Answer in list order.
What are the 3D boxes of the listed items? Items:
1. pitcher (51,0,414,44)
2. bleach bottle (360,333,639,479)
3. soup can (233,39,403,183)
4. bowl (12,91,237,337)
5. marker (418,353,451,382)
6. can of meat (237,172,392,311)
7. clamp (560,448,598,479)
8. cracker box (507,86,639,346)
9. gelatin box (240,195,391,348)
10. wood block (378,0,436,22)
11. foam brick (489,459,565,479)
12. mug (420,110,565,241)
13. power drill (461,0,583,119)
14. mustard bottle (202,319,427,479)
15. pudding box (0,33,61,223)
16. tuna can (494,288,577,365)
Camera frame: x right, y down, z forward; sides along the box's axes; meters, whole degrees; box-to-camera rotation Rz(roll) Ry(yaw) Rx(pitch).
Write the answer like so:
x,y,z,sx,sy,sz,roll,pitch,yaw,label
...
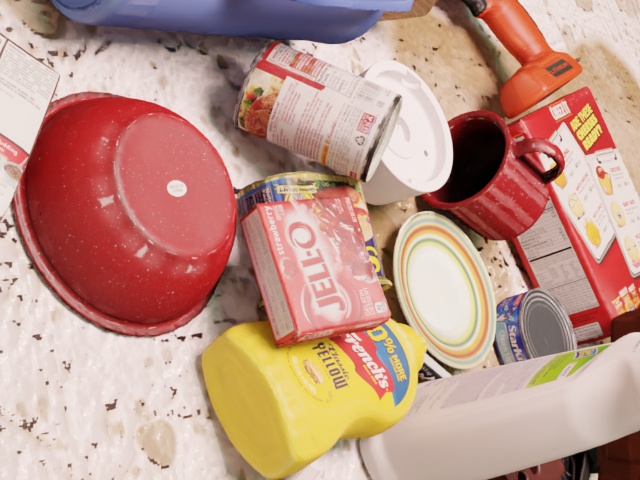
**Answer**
x,y,z,sx,sy,sz,roll,pitch,yaw,label
-0.058,-0.195,0.716,0.242,0.149,0.145,-12,82,-47,pitcher
0.150,0.114,0.714,0.102,0.251,0.068,-35,100,-49,bleach bottle
-0.001,-0.090,0.748,0.102,0.069,0.068,24,46,7,soup can
-0.103,-0.025,0.651,0.161,0.055,0.162,22,57,-40,bowl
0.081,0.098,0.826,0.121,0.020,0.020,41,46,-28,marker
-0.005,0.001,0.748,0.101,0.058,0.084,1,69,-48,can of meat
0.219,0.165,0.935,0.171,0.039,0.120,-30,101,-55,clamp
0.244,-0.025,1.025,0.163,0.072,0.214,-28,93,-51,cracker box
-0.003,0.018,0.675,0.073,0.030,0.089,-7,72,-34,gelatin box
0.037,-0.293,0.880,0.090,0.091,0.206,-9,77,-13,wood block
0.147,0.181,0.836,0.078,0.051,0.053,-33,97,-50,foam brick
0.152,-0.054,0.904,0.081,0.117,0.093,34,45,-41,mug
0.157,-0.209,1.005,0.184,0.057,0.187,-30,86,-48,power drill
0.013,0.090,0.722,0.191,0.058,0.096,-11,63,-51,mustard bottle
-0.200,-0.069,0.578,0.090,0.039,0.113,35,47,-32,pudding box
0.189,0.087,0.940,0.086,0.034,0.086,23,57,-40,tuna can
